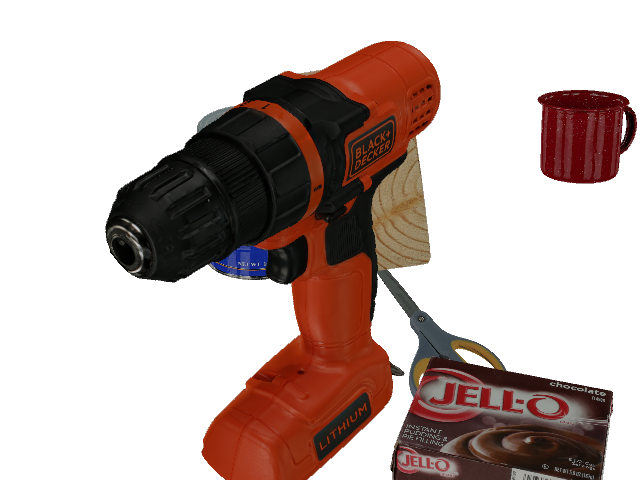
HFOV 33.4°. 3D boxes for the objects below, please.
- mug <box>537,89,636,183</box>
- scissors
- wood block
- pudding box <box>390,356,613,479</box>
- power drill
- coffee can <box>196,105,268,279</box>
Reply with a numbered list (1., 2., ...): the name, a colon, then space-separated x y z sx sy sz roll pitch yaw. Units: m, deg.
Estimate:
1. mug: 0.285 -0.111 1.131 0.117 0.081 0.093 -12 22 -25
2. scissors: 0.085 0.090 0.989 0.096 0.016 0.202 -31 51 -29
3. wood block: 0.027 -0.060 0.780 0.091 0.090 0.206 -8 24 6
4. pudding box: 0.106 0.113 0.610 0.113 0.039 0.090 11 30 14
5. power drill: -0.015 0.021 0.464 0.057 0.188 0.184 27 41 29
6. coffee can: -0.065 -0.048 1.033 0.103 0.140 0.103 0 30 0
